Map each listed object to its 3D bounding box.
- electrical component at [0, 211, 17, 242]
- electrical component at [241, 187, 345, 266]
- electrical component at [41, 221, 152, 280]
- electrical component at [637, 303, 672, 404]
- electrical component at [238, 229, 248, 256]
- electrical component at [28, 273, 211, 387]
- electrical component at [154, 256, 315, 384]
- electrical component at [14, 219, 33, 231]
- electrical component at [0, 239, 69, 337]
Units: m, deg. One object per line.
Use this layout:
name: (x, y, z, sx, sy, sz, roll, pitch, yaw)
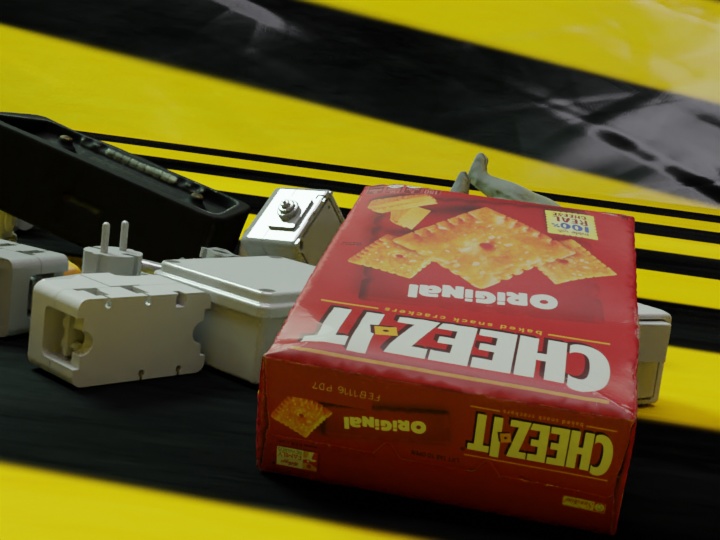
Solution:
electrical component: (-0.345, -0.046, 0.954, 0.080, 0.051, 0.080, 7, 9, -1)
electrical component: (-0.048, -0.019, 0.826, 0.061, 0.096, 0.061, 6, 50, 33)
electrical component: (-0.160, 0.006, 0.691, 0.047, 0.075, 0.083, 11, 10, 25)
electrical component: (0.146, 0.052, 0.683, 0.096, 0.061, 0.061, 1, 10, -32)
electrical component: (-0.078, -0.011, 0.961, 0.055, 0.045, 0.045, 8, 9, 5)
electrical component: (-0.141, 0.032, 0.623, 0.056, 0.050, 0.089, 16, 13, 42)
electrical component: (-0.059, 0.029, 0.686, 0.109, 0.056, 0.109, 15, 12, 41)
electrical component: (-0.344, -0.060, 1.061, 0.079, 0.044, 0.077, 12, 10, 26)
electrical component: (-0.242, 0.009, 0.692, 0.089, 0.050, 0.056, 12, 10, 28)
